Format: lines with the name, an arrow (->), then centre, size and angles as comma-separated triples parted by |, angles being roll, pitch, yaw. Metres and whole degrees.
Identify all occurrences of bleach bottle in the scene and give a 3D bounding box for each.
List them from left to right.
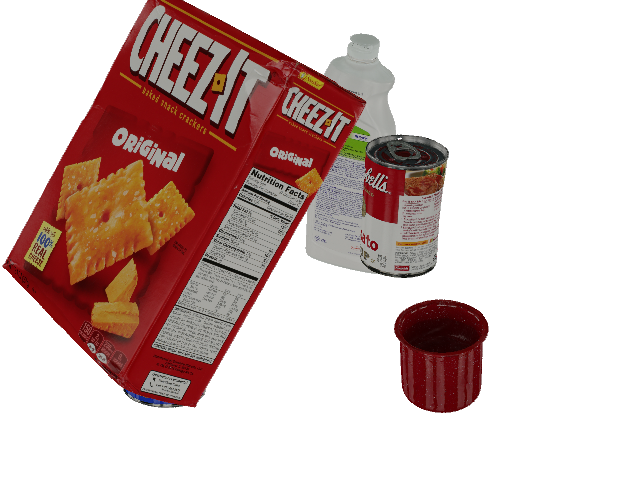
bleach bottle -> 0.041, -0.091, 1.113 | 0.103, 0.251, 0.068 | 13, 33, 12

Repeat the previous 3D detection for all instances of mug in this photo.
mug -> 0.129, 0.113, 1.085 | 0.093, 0.081, 0.117 | 20, 39, 33

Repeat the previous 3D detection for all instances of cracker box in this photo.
cracker box -> -0.093, -0.032, 0.663 | 0.072, 0.214, 0.164 | 23, 9, -47

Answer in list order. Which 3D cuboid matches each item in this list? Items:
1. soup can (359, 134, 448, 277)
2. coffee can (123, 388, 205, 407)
soup can -> 0.068, -0.029, 0.889 | 0.068, 0.102, 0.068 | 2, 28, -1
coffee can -> -0.187, 0.119, 1.307 | 0.103, 0.140, 0.103 | 5, 18, -2
